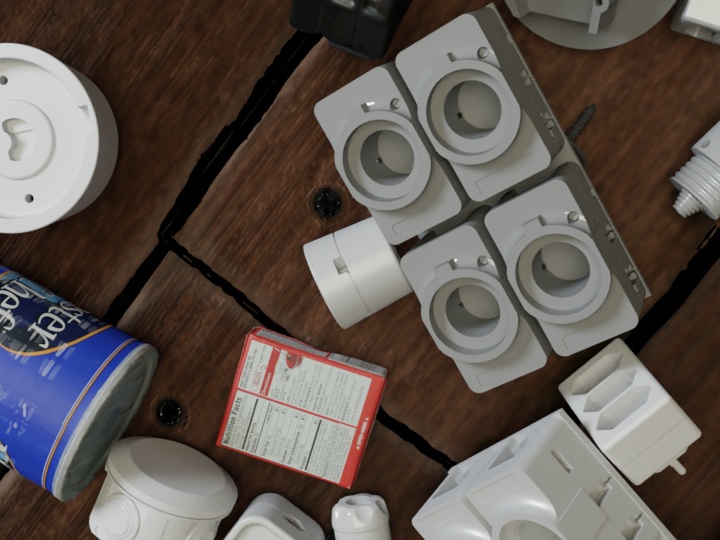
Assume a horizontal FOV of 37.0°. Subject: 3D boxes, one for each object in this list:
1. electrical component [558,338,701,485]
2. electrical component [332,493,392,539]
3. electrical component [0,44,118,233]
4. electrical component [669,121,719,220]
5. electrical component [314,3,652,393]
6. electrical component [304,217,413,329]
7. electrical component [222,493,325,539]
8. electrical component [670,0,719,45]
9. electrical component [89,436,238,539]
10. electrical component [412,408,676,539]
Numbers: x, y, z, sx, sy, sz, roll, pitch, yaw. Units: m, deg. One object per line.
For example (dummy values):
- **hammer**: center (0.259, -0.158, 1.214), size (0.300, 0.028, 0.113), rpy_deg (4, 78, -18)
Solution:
- **electrical component**: center (0.164, 0.091, 0.620), size (0.047, 0.065, 0.077), rpy_deg (-41, 119, 8)
- **electrical component**: center (0.003, 0.170, 0.656), size (0.035, 0.035, 0.061), rpy_deg (-7, 97, 7)
- **electrical component**: center (-0.198, -0.077, 0.643), size (0.108, 0.060, 0.108), rpy_deg (1, 95, 6)
- **electrical component**: center (0.210, -0.061, 0.608), size (0.081, 0.043, 0.043), rpy_deg (-44, 89, 8)
- **electrical component**: center (0.067, -0.036, 0.595), size (0.105, 0.060, 0.186), rpy_deg (-27, 97, 25)
- **electrical component**: center (0.000, 0.000, 0.632), size (0.047, 0.055, 0.055), rpy_deg (-26, 92, 4)
- **electrical component**: center (-0.067, 0.187, 0.653), size (0.054, 0.059, 0.095), rpy_deg (37, 98, 2)
- **electrical component**: center (0.227, -0.160, 0.595), size (0.083, 0.047, 0.075), rpy_deg (19, 97, 4)
- **electrical component**: center (-0.118, 0.139, 0.645), size (0.080, 0.080, 0.051), rpy_deg (25, 103, 4)
- **electrical component**: center (0.127, 0.183, 0.604), size (0.186, 0.060, 0.105), rpy_deg (49, 137, 0)
